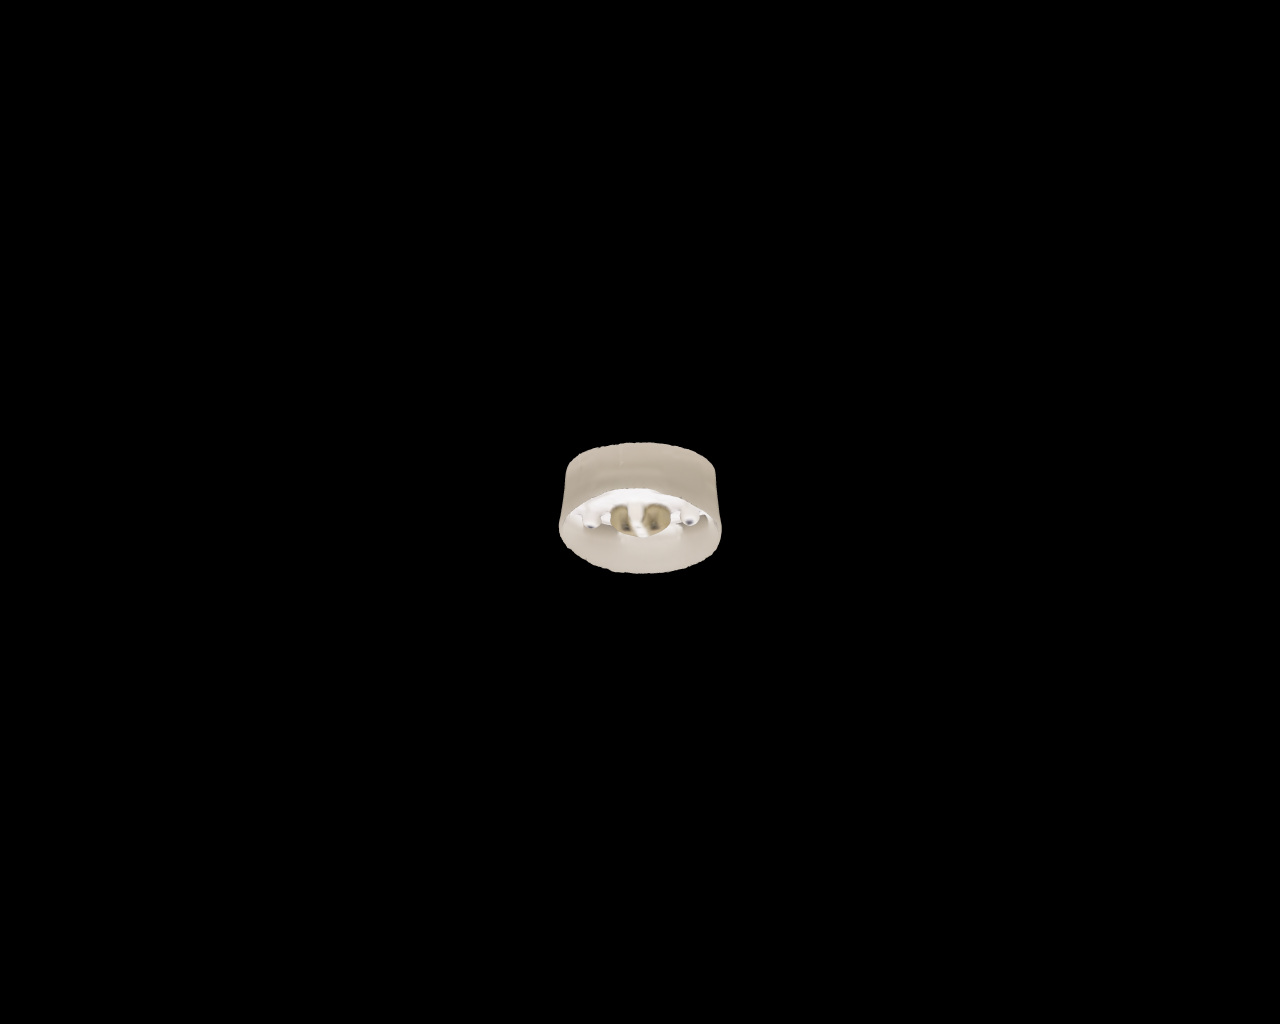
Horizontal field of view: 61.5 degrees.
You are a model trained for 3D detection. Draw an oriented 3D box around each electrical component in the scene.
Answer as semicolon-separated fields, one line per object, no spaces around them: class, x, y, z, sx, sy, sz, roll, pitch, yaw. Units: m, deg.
electrical component;0.001;-0.003;0.650;0.099;0.064;0.099;0;-18;0
